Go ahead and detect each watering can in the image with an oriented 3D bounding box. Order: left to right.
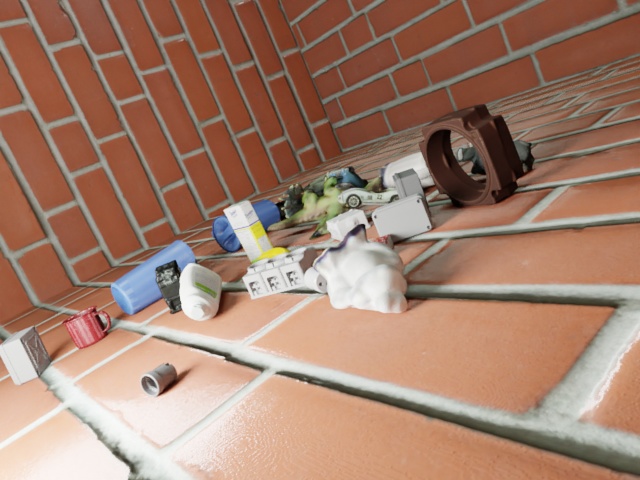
[{"bbox_3d":[0.305,-0.211,1.513,0.222,0.103,0.352,-15,10,36],"label":"watering can"}]

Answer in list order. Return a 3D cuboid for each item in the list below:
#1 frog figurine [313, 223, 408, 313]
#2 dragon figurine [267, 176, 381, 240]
[{"bbox_3d":[0.082,0.067,0.800,0.139,0.120,0.162,-21,44,-33],"label":"frog figurine"},{"bbox_3d":[0.005,-0.077,1.527,0.408,0.121,0.247,-30,18,13],"label":"dragon figurine"}]
